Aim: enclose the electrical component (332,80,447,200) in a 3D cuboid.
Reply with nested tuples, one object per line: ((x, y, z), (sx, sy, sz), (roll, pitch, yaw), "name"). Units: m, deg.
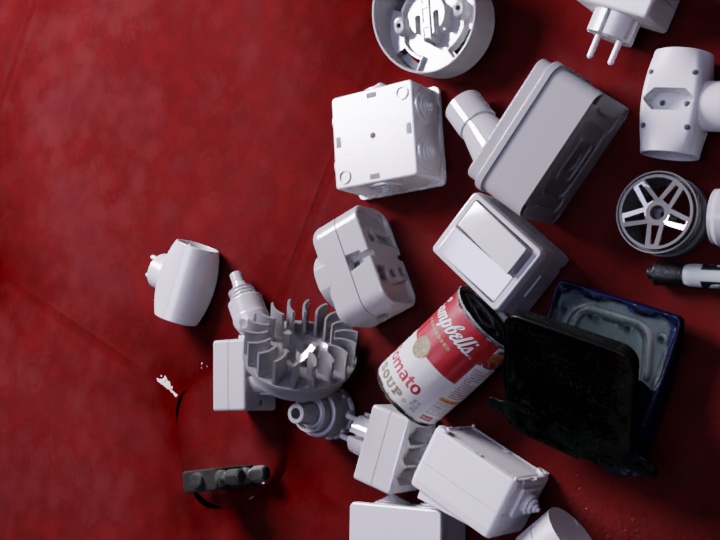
((0.024, -0.113, 0.939), (0.100, 0.048, 0.099), (-8, 81, 33), "electrical component")

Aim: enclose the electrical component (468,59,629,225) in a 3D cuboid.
((0.146, -0.099, 0.837), (0.057, 0.078, 0.113), (40, 107, 28), "electrical component")

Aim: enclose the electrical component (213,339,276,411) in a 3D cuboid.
((-0.092, 0.097, 0.995), (0.077, 0.047, 0.065), (-6, 81, 34), "electrical component")

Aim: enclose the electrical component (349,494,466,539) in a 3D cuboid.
((0.040, 0.237, 0.888), (0.100, 0.048, 0.099), (-3, 83, 34), "electrical component")

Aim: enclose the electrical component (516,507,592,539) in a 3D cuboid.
((0.182, 0.232, 0.789), (0.073, 0.052, 0.138), (-47, 62, 21), "electrical component")

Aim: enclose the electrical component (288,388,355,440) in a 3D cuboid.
((-0.038, 0.126, 0.945), (0.048, 0.062, 0.048), (-4, 82, 34), "electrical component")

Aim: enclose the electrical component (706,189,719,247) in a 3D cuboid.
((0.278, -0.037, 0.759), (0.055, 0.045, 0.045), (4, 87, 35), "electrical component")

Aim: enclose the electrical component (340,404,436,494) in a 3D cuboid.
((0.015, 0.145, 0.916), (0.077, 0.047, 0.065), (18, 95, 34), "electrical component")

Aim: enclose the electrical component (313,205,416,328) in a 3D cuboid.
((0.000, 0.000, 0.939), (0.059, 0.054, 0.095), (-30, 69, 28), "electrical component")

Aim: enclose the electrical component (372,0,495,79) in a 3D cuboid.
((0.063, -0.214, 0.914), (0.099, 0.064, 0.099), (-4, 82, 34), "electrical component")

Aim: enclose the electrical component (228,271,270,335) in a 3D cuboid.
((-0.109, 0.030, 1.023), (0.035, 0.035, 0.061), (-34, 64, 27), "electrical component")

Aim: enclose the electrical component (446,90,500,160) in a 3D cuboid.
((0.100, -0.117, 0.893), (0.044, 0.044, 0.065), (-45, 57, 22), "electrical component")

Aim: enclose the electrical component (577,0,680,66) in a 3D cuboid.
((0.200, -0.196, 0.829), (0.066, 0.047, 0.076), (27, 100, 33), "electrical component")

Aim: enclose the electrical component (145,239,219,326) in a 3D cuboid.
((-0.185, 0.007, 1.071), (0.079, 0.043, 0.077), (21, 97, 35), "electrical component")

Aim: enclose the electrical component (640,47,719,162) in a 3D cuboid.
((0.250, -0.120, 0.788), (0.079, 0.043, 0.077), (8, 89, 34), "electrical component")

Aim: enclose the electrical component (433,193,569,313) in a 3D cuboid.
((0.106, -0.017, 0.864), (0.096, 0.061, 0.061), (46, 110, 29), "electrical component")

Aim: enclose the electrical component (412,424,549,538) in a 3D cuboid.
((0.098, 0.171, 0.848), (0.096, 0.062, 0.061), (31, 102, 33), "electrical component")
